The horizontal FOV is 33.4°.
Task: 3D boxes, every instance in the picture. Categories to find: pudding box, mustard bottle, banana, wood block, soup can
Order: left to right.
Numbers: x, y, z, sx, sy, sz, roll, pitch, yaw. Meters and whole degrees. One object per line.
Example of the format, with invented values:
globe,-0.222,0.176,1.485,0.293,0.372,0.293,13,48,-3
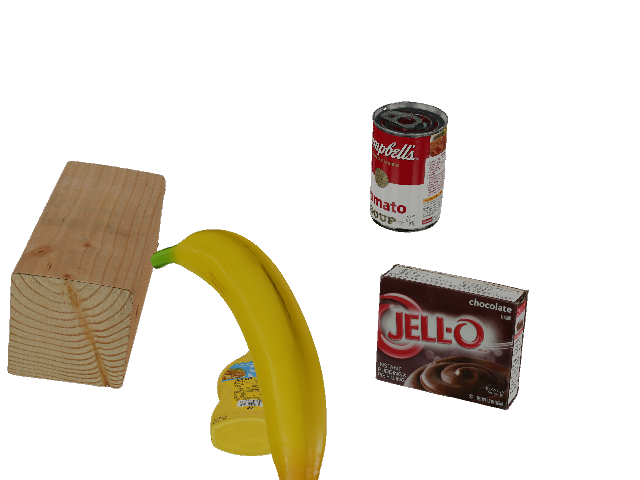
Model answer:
wood block,-0.187,0.021,0.879,0.090,0.091,0.206,9,27,-6
mustard bottle,-0.083,0.193,1.346,0.096,0.058,0.191,-2,25,1
banana,-0.038,0.056,0.637,0.037,0.070,0.198,5,40,-43
soup can,0.080,-0.067,0.980,0.068,0.102,0.068,0,32,0
pudding box,0.101,0.073,0.830,0.114,0.090,0.039,10,22,22
